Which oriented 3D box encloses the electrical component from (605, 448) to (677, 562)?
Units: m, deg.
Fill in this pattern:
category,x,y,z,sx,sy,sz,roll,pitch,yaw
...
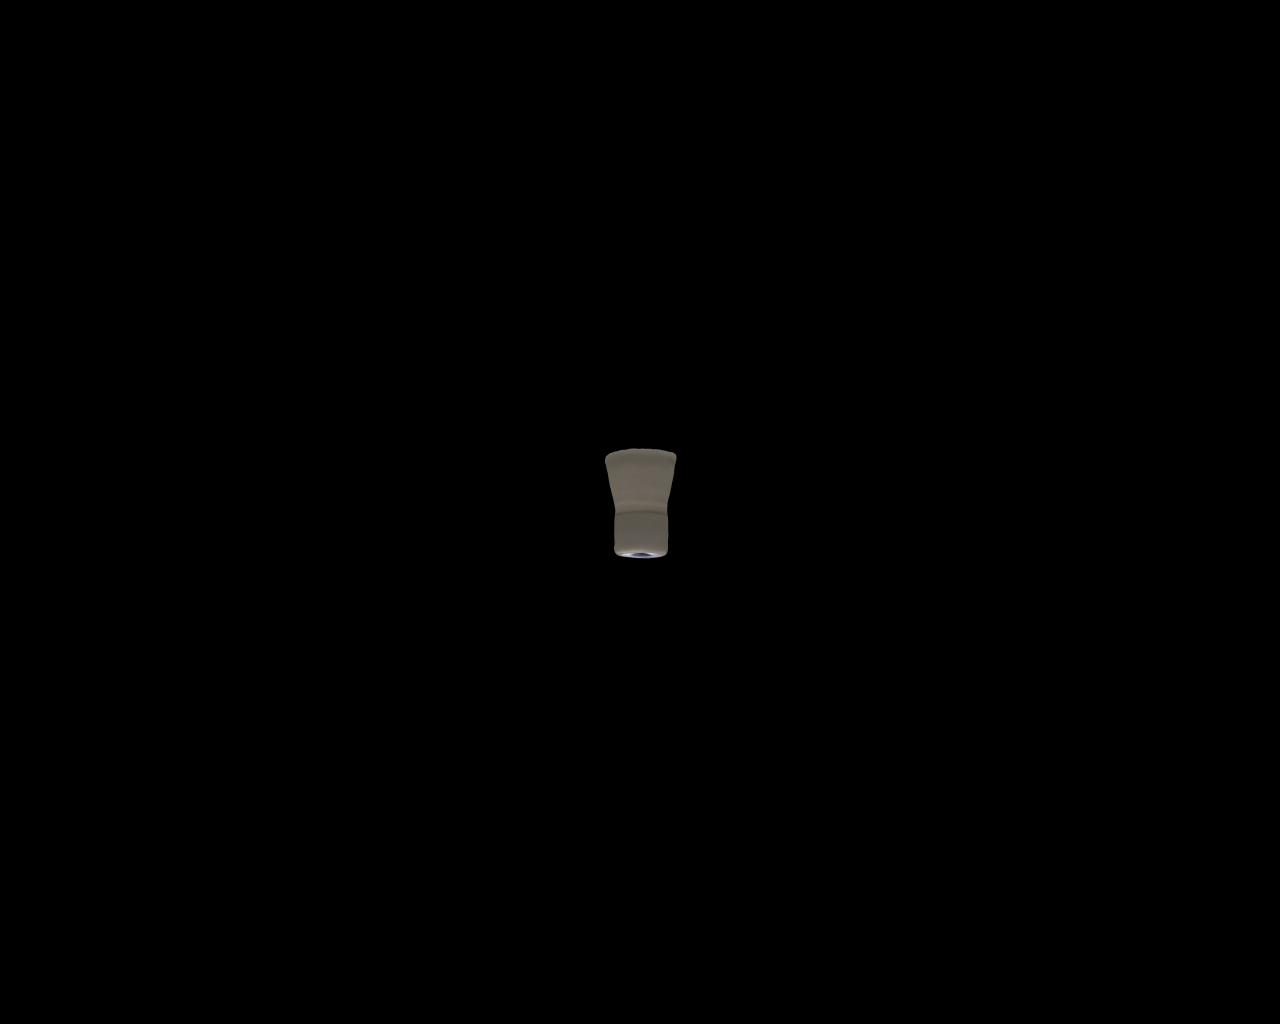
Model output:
category,x,y,z,sx,sy,sz,roll,pitch,yaw
electrical component,0.001,-0.003,0.650,0.044,0.065,0.044,0,-10,0
